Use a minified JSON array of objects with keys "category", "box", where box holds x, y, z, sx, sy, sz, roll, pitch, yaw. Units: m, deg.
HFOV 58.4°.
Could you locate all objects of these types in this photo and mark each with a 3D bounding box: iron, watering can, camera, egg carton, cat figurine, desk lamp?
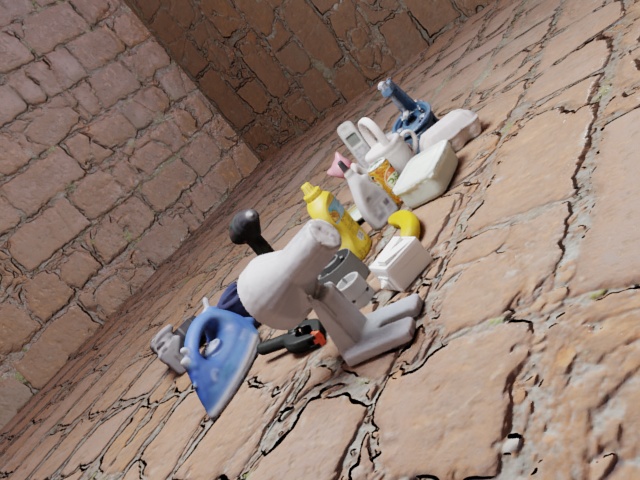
[{"category":"iron","box":[-0.217,0.222,1.137,0.118,0.141,0.258,-35,16,20]},{"category":"watering can","box":[0.151,-0.203,1.354,0.173,0.194,0.100,-48,17,-25]},{"category":"camera","box":[-0.352,0.255,1.453,0.137,0.101,0.143,-45,16,-17]},{"category":"egg carton","box":[0.303,-0.247,1.348,0.150,0.069,0.107,-39,15,6]},{"category":"cat figurine","box":[0.087,-0.212,1.682,0.127,0.118,0.067,-25,21,44]},{"category":"desk lamp","box":[0.008,0.079,0.856,0.203,0.214,0.118,-31,18,32]}]

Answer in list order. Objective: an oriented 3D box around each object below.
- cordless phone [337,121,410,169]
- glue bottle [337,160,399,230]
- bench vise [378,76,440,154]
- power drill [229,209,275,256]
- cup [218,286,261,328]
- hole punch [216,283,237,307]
[{"category":"cordless phone","box":[0.146,-0.265,1.559,0.147,0.185,0.094,-37,16,12]},{"category":"glue bottle","box":[0.096,-0.107,1.255,0.078,0.173,0.037,-46,16,-19]},{"category":"bench vise","box":[0.224,-0.333,1.494,0.121,0.220,0.207,-36,16,15]},{"category":"power drill","box":[-0.144,0.012,1.429,0.076,0.208,0.229,-46,16,-20]},{"category":"cup","box":[-0.157,0.149,1.293,0.117,0.095,0.092,-33,17,25]},{"category":"hole punch","box":[-0.229,0.175,1.399,0.101,0.091,0.109,-31,18,31]}]
